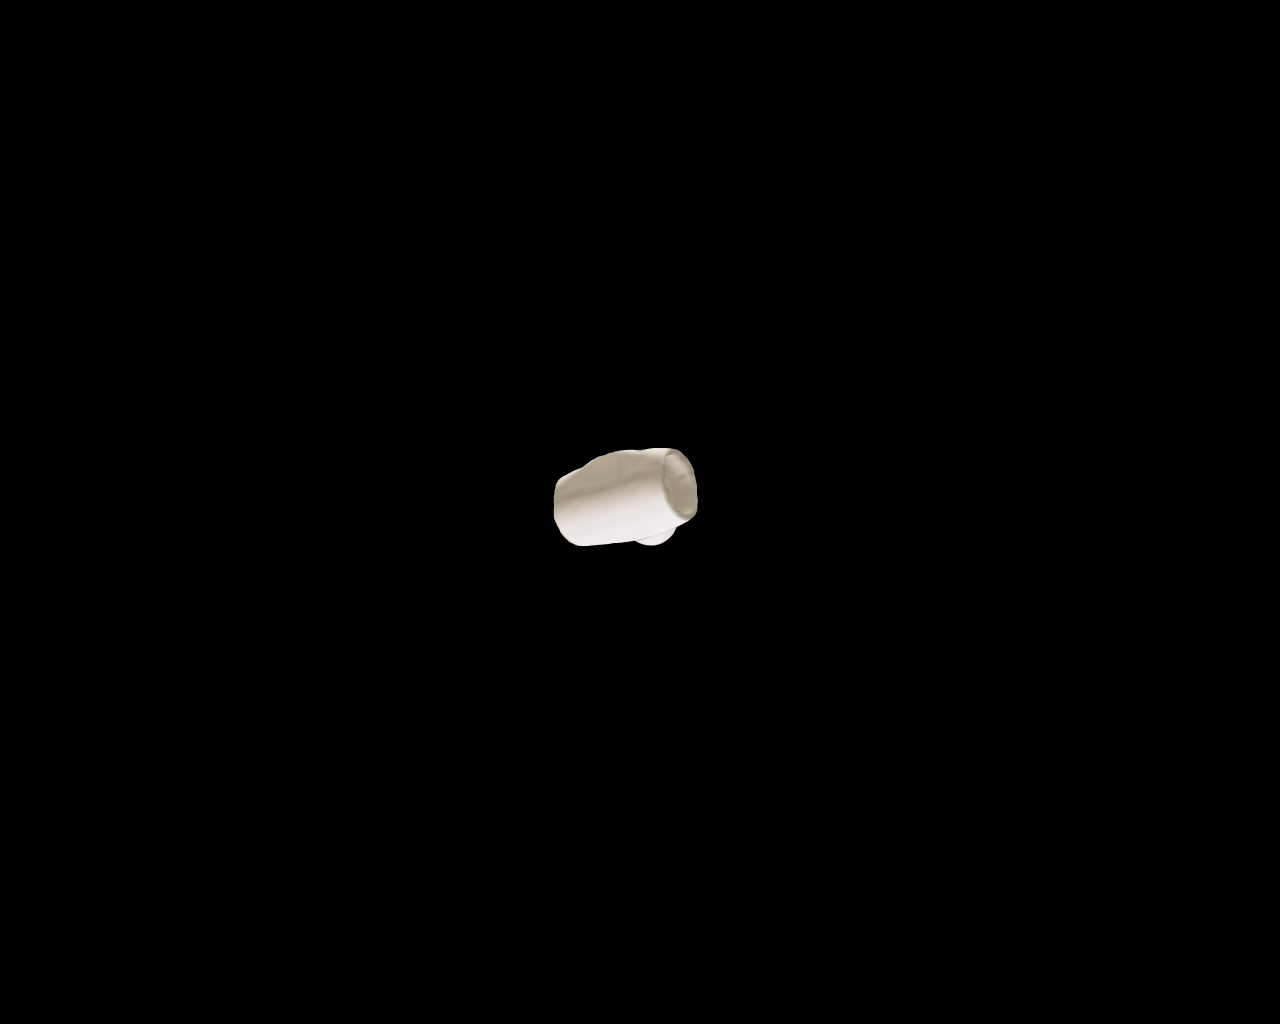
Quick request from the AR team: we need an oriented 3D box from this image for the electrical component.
[{"bbox_3d":[0.001,-0.003,0.650,0.077,0.044,0.079,-14,-27,29],"label":"electrical component"}]
